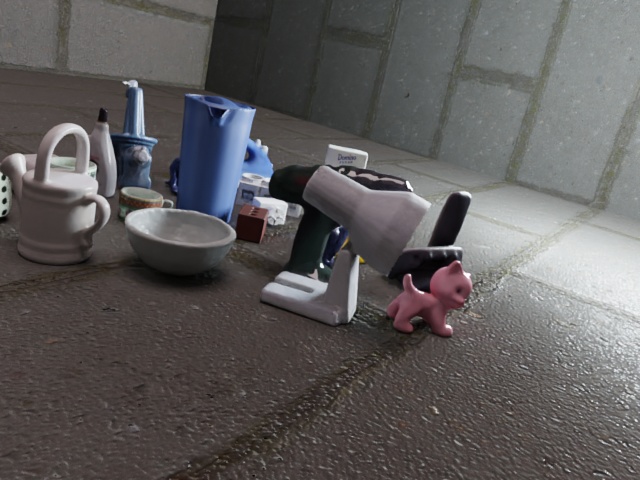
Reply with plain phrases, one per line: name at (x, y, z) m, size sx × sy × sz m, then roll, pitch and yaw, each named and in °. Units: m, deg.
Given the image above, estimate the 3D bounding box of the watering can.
watering can at (-0.379, -0.073, 0.819) m, size 0.173 × 0.194 × 0.101 m, roll 11°, pitch 17°, yaw -6°

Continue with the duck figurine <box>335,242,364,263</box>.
duck figurine at (0.062, -0.007, 1.114) m, size 0.105 × 0.086 × 0.077 m, roll 8°, pitch 18°, yaw -17°

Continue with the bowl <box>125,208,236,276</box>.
bowl at (-0.216, 0.010, 0.879) m, size 0.167 × 0.075 × 0.167 m, roll 12°, pitch 17°, yaw -4°

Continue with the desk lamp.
desk lamp at (0.037, 0.011, 0.828) m, size 0.203 × 0.213 × 0.118 m, roll 16°, pitch 18°, yaw 11°

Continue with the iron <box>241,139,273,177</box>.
iron at (-0.219, -0.210, 1.450) m, size 0.259 × 0.141 × 0.118 m, roll 8°, pitch 18°, yaw -15°

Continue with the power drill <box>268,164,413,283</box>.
power drill at (0.018, -0.026, 0.937) m, size 0.229 × 0.208 × 0.076 m, roll 17°, pitch 18°, yaw 13°

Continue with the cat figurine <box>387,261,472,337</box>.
cat figurine at (0.177, 0.080, 0.873) m, size 0.128 × 0.118 × 0.067 m, roll 7°, pitch 18°, yaw -18°

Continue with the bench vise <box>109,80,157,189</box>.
bench vise at (-0.395, -0.228, 1.246) m, size 0.206 × 0.220 × 0.122 m, roll 27°, pitch 22°, yaw 37°

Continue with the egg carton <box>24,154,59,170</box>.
egg carton at (-0.503, -0.113, 1.063) m, size 0.150 × 0.069 × 0.107 m, roll 22°, pitch 20°, yaw 27°

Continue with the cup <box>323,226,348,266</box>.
cup at (0.009, 0.004, 1.028) m, size 0.092 × 0.095 × 0.117 m, roll 9°, pitch 18°, yaw -13°

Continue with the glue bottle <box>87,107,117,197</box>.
glue bottle at (-0.437, -0.175, 1.131) m, size 0.078 × 0.173 × 0.037 m, roll 17°, pitch 18°, yaw 12°

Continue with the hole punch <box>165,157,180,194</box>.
hole punch at (-0.289, -0.152, 1.303) m, size 0.109 × 0.091 × 0.101 m, roll 5°, pitch 19°, yaw -23°

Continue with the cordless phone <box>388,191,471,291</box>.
cordless phone at (0.201, -0.005, 1.043) m, size 0.148 × 0.185 × 0.093 m, roll -2°, pitch 23°, yaw -39°
